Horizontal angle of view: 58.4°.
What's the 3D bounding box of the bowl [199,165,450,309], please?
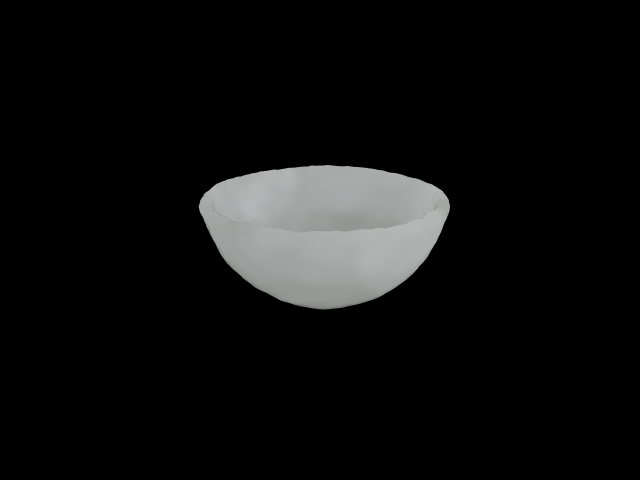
[{"bbox_3d":[0.004,0.001,0.400,0.167,0.075,0.167,0,20,0],"label":"bowl"}]
